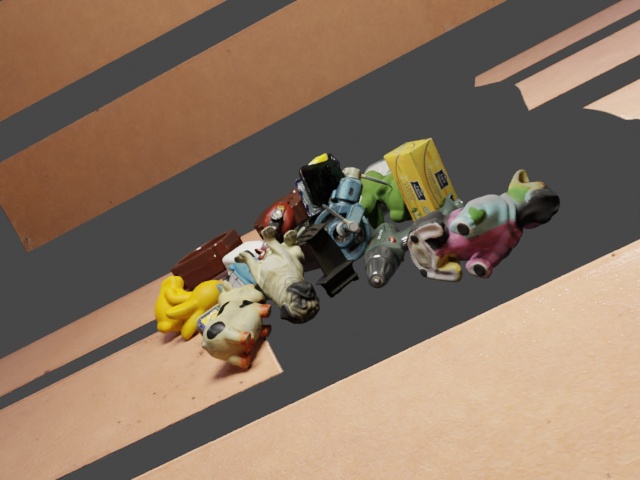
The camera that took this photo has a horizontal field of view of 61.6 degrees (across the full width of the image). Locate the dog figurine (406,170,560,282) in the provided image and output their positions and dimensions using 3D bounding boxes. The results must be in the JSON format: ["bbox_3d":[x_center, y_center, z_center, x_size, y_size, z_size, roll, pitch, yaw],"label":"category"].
[{"bbox_3d":[0.266,-0.029,0.857,0.219,0.108,0.192,-33,12,-33],"label":"dog figurine"}]

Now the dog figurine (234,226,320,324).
[{"bbox_3d":[-0.053,0.085,1.037,0.121,0.191,0.172,-47,-25,21],"label":"dog figurine"}]

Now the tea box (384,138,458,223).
[{"bbox_3d":[0.212,-0.115,1.104,0.068,0.169,0.098,-31,14,-18],"label":"tea box"}]

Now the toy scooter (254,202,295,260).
[{"bbox_3d":[-0.115,-0.002,1.309,0.075,0.183,0.135,16,7,9],"label":"toy scooter"}]

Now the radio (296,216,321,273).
[{"bbox_3d":[-0.003,-0.004,1.296,0.131,0.073,0.229,-18,16,31],"label":"radio"}]

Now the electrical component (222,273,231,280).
[{"bbox_3d":[-0.187,0.099,1.339,0.075,0.047,0.119,-35,15,-22],"label":"electrical component"}]

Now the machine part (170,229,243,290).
[{"bbox_3d":[-0.335,0.059,1.633,0.201,0.087,0.201,-30,11,14],"label":"machine part"}]

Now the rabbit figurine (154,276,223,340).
[{"bbox_3d":[-0.302,0.146,1.249,0.173,0.121,0.162,-21,21,22],"label":"rabbit figurine"}]

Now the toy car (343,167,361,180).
[{"bbox_3d":[0.087,-0.130,1.417,0.056,0.073,0.201,-48,-12,-10],"label":"toy car"}]

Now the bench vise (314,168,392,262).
[{"bbox_3d":[0.058,-0.045,1.083,0.223,0.129,0.240,-64,4,-2],"label":"bench vise"}]

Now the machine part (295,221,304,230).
[{"bbox_3d":[-0.025,-0.054,1.502,0.079,0.079,0.243,-39,17,-35],"label":"machine part"}]

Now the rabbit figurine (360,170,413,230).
[{"bbox_3d":[0.157,-0.100,1.241,0.170,0.121,0.159,23,79,45],"label":"rabbit figurine"}]

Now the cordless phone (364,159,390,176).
[{"bbox_3d":[0.171,-0.157,1.457,0.147,0.088,0.184,-18,16,32],"label":"cordless phone"}]

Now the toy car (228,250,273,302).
[{"bbox_3d":[-0.148,0.099,1.188,0.103,0.109,0.162,-46,29,-3],"label":"toy car"}]

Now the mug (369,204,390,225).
[{"bbox_3d":[0.139,-0.083,1.326,0.107,0.080,0.110,-44,34,-21],"label":"mug"}]

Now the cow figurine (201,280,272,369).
[{"bbox_3d":[-0.155,0.144,0.988,0.127,0.085,0.195,11,28,11],"label":"cow figurine"}]

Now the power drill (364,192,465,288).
[{"bbox_3d":[0.176,0.002,0.979,0.207,0.086,0.232,-33,11,11],"label":"power drill"}]

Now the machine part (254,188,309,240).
[{"bbox_3d":[-0.097,-0.070,1.455,0.179,0.056,0.179,-31,20,12],"label":"machine part"}]

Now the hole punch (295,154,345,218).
[{"bbox_3d":[0.006,-0.127,1.325,0.116,0.142,0.092,-17,-17,-22],"label":"hole punch"}]

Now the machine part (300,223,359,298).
[{"bbox_3d":[0.015,0.035,1.009,0.084,0.138,0.039,-32,16,-14],"label":"machine part"}]
